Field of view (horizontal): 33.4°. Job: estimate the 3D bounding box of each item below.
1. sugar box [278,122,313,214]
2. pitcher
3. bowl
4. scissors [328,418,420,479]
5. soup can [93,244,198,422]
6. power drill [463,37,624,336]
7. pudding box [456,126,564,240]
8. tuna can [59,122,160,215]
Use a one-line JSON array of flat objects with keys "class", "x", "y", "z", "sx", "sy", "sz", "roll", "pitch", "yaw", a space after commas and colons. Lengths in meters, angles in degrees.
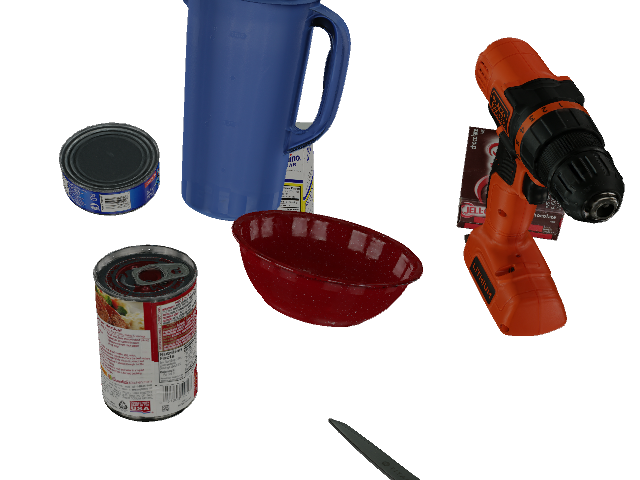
[{"class": "sugar box", "x": -0.033, "y": -0.042, "z": 1.249, "sx": 0.048, "sy": 0.176, "sz": 0.093, "roll": 1, "pitch": 22, "yaw": 6}, {"class": "pitcher", "x": -0.070, "y": -0.145, "z": 1.099, "sx": 0.144, "sy": 0.243, "sz": 0.149, "roll": -5, "pitch": 28, "yaw": -27}, {"class": "bowl", "x": 0.001, "y": 0.028, "z": 0.884, "sx": 0.162, "sy": 0.055, "sz": 0.162, "roll": 11, "pitch": 18, "yaw": -4}, {"class": "scissors", "x": 0.085, "y": 0.140, "z": 0.539, "sx": 0.096, "sy": 0.016, "sz": 0.202, "roll": -3, "pitch": 25, "yaw": -23}, {"class": "soup can", "x": -0.117, "y": 0.063, "z": 0.726, "sx": 0.068, "sy": 0.102, "sz": 0.068, "roll": 2, "pitch": 30, "yaw": -1}, {"class": "power drill", "x": 0.151, "y": -0.024, "z": 0.747, "sx": 0.057, "sy": 0.188, "sz": 0.184, "roll": -6, "pitch": 40, "yaw": -9}, {"class": "pudding box", "x": 0.172, "y": -0.053, "z": 0.958, "sx": 0.090, "sy": 0.039, "sz": 0.113, "roll": 8, "pitch": 40, "yaw": 6}, {"class": "tuna can", "x": -0.183, "y": -0.062, "z": 0.932, "sx": 0.086, "sy": 0.086, "sz": 0.034, "roll": 0, "pitch": -42, "yaw": -5}]
